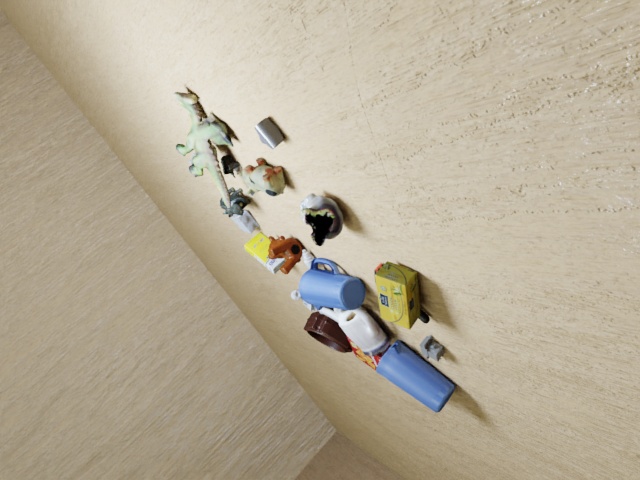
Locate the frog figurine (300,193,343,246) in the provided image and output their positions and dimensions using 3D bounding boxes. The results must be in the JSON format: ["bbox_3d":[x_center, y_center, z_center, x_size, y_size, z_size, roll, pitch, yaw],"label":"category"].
[{"bbox_3d":[0.004,-0.074,1.466,0.136,0.121,0.162,45,-164,-15],"label":"frog figurine"}]

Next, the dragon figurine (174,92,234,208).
[{"bbox_3d":[-0.364,-0.310,1.719,0.408,0.124,0.240,57,148,-7],"label":"dragon figurine"}]

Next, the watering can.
[{"bbox_3d":[0.125,0.309,1.849,0.223,0.105,0.345,49,159,-7],"label":"watering can"}]
